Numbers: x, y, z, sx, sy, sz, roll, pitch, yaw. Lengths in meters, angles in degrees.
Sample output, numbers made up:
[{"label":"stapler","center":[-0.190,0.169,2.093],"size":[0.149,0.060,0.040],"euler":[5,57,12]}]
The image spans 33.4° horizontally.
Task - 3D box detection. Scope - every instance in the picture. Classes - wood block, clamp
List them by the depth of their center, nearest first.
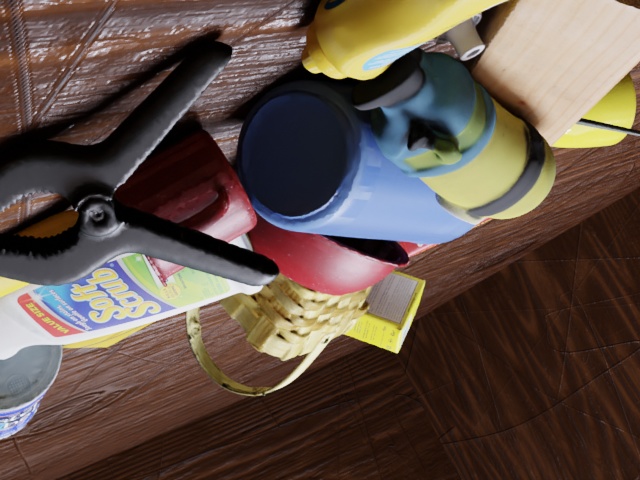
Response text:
[{"label":"clamp","center":[-0.129,-0.015,0.659],"size":[0.210,0.164,0.036],"euler":[-20,-153,-2]},{"label":"wood block","center":[0.161,-0.149,0.712],"size":[0.090,0.091,0.206],"euler":[19,162,-3]}]

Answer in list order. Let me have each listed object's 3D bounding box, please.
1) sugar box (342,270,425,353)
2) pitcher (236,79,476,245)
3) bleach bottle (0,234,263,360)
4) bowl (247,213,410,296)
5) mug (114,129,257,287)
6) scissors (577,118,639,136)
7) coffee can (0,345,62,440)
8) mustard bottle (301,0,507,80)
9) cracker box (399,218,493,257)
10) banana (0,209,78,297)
[{"label":"sugar box","center":[0.021,0.058,1.206],"size":[0.093,0.176,0.048],"euler":[-58,161,-50]},{"label":"pitcher","center":[0.031,-0.061,0.853],"size":[0.149,0.145,0.242],"euler":[-45,160,23]},{"label":"bleach bottle","center":[-0.179,0.039,0.849],"size":[0.251,0.068,0.102],"euler":[-22,128,0]},{"label":"bowl","center":[-0.006,0.001,0.914],"size":[0.055,0.162,0.161],"euler":[-61,160,13]},{"label":"mug","center":[-0.095,-0.024,0.748],"size":[0.081,0.093,0.117],"euler":[-30,-163,-7]},{"label":"scissors","center":[0.178,-0.114,0.908],"size":[0.096,0.016,0.202],"euler":[18,180,-39]},{"label":"coffee can","center":[-0.286,0.113,0.933],"size":[0.102,0.103,0.140],"euler":[-22,169,-27]},{"label":"mustard bottle","center":[0.052,-0.138,0.613],"size":[0.096,0.058,0.192],"euler":[-38,-170,-39]},{"label":"cracker box","center":[0.155,-0.057,1.189],"size":[0.164,0.072,0.213],"euler":[-26,-176,8]},{"label":"banana","center":[-0.238,0.019,0.774],"size":[0.198,0.037,0.069],"euler":[-27,166,-1]}]
